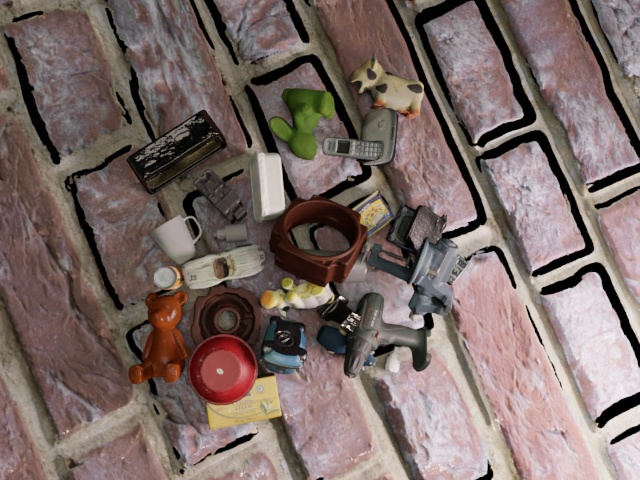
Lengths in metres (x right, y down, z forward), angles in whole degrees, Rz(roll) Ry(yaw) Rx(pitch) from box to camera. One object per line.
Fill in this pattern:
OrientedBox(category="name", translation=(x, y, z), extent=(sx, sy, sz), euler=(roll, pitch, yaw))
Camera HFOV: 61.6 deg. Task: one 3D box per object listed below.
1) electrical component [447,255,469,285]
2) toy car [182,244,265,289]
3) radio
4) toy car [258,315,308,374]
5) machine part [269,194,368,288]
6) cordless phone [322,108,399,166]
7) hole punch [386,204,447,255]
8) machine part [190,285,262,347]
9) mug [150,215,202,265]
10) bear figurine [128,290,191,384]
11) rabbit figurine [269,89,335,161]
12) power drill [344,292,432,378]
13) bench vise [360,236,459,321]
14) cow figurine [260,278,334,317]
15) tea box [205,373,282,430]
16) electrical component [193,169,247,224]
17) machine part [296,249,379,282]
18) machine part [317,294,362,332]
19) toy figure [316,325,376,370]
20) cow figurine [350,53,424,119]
OrientedBox(category="electrical component", translation=(0.329, 0.071, 1.336), extent=(0.048, 0.119, 0.075), euler=(40, 79, -1))
OrientedBox(category="toy car", translation=(-0.227, 0.062, 1.283), extent=(0.202, 0.056, 0.073), euler=(-14, 101, -20))
OrientedBox(category="radio", translation=(-0.338, -0.208, 1.280), extent=(0.229, 0.131, 0.073), euler=(-36, 88, -9))
OrientedBox(category="toy car", translation=(-0.092, 0.259, 1.270), extent=(0.109, 0.162, 0.102), euler=(15, 122, -10))
OrientedBox(category="machine part", translation=(-0.003, -0.004, 1.267), extent=(0.202, 0.087, 0.201), euler=(25, 51, 10))
OrientedBox(category="cordless phone", translation=(0.101, -0.264, 1.364), extent=(0.184, 0.088, 0.146), euler=(6, 84, -2))
OrientedBox(category="hole punch", translation=(0.244, -0.023, 1.362), extent=(0.115, 0.092, 0.142), euler=(31, 77, -31))
OrientedBox(category="machine part", translation=(-0.223, 0.192, 1.290), extent=(0.179, 0.056, 0.179), euler=(1, 83, -8))
OrientedBox(category="mug", translation=(-0.334, -0.002, 1.290), extent=(0.109, 0.081, 0.107), euler=(-30, 101, -14))
OrientedBox(category="bear figurine", translation=(-0.363, 0.218, 1.235), extent=(0.120, 0.132, 0.195), euler=(-1, 91, 7))
OrientedBox(category="rabbit figurine", translation=(-0.047, -0.285, 1.334), extent=(0.159, 0.121, 0.170), euler=(7, 98, -2))
OrientedBox(category="power drill", translation=(0.160, 0.249, 1.286), extent=(0.207, 0.086, 0.232), euler=(18, 51, -8))
OrientedBox(category="bench vise", translation=(0.211, 0.075, 1.272), extent=(0.241, 0.129, 0.223), euler=(23, 125, 6))
OrientedBox(category="cow figurine", translation=(-0.054, 0.138, 1.296), extent=(0.167, 0.098, 0.068), euler=(-15, 54, 12))
OrientedBox(category="tea box", translation=(-0.182, 0.378, 1.268), extent=(0.170, 0.068, 0.098), euler=(-11, 85, -7))
OrientedBox(category="electrical component", translation=(-0.234, -0.100, 1.289), extent=(0.058, 0.115, 0.134), euler=(-45, 90, -5))
OrientedBox(category="machine part", translation=(0.027, 0.064, 1.322), extent=(0.243, 0.079, 0.079), euler=(3, 84, -7))
OrientedBox(category="machine part", translation=(0.048, 0.174, 1.287), extent=(0.084, 0.139, 0.039), euler=(-36, 116, -11))
OrientedBox(category="toy figure", translation=(0.068, 0.260, 1.315), extent=(0.154, 0.064, 0.058), euler=(29, 44, -8))
OrientedBox(category="cow figurine", translation=(0.173, -0.396, 1.384), extent=(0.195, 0.085, 0.127), euler=(15, 89, -2))
